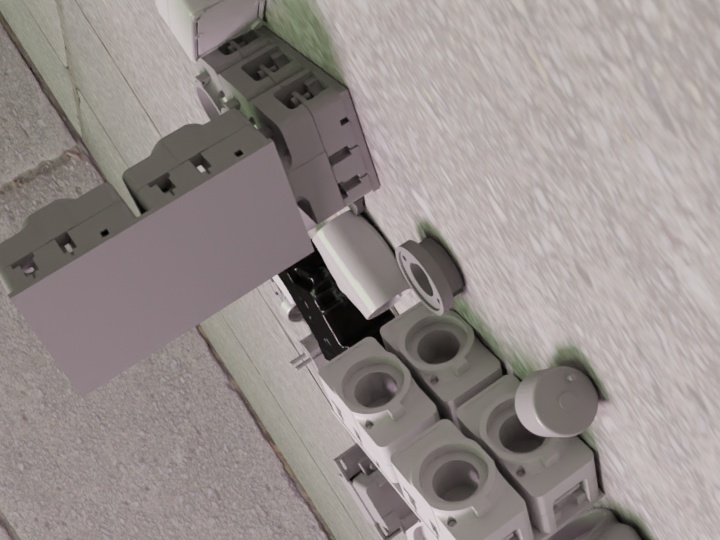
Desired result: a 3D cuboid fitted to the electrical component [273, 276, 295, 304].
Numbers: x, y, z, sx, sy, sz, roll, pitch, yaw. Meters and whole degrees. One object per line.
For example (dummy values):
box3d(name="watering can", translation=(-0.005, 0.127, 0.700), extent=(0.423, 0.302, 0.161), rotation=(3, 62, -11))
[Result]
box3d(name="electrical component", translation=(-0.073, -0.008, 1.095), extent=(0.083, 0.047, 0.075), rotation=(53, 166, 17))

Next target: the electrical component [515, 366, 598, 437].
box3d(name="electrical component", translation=(0.112, 0.079, 0.641), extent=(0.040, 0.040, 0.078), rotation=(57, 167, 2))

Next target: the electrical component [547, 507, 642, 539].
box3d(name="electrical component", translation=(0.159, 0.200, 0.723), extent=(0.059, 0.054, 0.095), rotation=(57, 167, 2))

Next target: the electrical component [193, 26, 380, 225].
box3d(name="electrical component", translation=(-0.060, -0.109, 0.779), extent=(0.150, 0.062, 0.089), rotation=(44, 162, 45))

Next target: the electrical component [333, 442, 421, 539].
box3d(name="electrical component", translation=(0.052, 0.148, 0.840), extent=(0.078, 0.121, 0.063), rotation=(59, 164, -9))

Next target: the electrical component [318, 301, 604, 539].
box3d(name="electrical component", translation=(0.063, 0.109, 0.742), extent=(0.186, 0.105, 0.060), rotation=(45, 162, 42))

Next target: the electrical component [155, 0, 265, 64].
box3d(name="electrical component", translation=(-0.105, -0.197, 0.736), extent=(0.061, 0.062, 0.096), rotation=(56, 167, 5))

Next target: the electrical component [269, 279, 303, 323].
box3d(name="electrical component", translation=(-0.073, 0.024, 1.178), extent=(0.055, 0.048, 0.066), rotation=(58, 169, 32))

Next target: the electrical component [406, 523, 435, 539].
box3d(name="electrical component", translation=(0.104, 0.247, 0.997), extent=(0.108, 0.060, 0.108), rotation=(29, 146, 22))

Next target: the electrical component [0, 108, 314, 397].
box3d(name="electrical component", translation=(-0.135, -0.015, 0.714), extent=(0.060, 0.186, 0.105), rotation=(46, 163, 40))

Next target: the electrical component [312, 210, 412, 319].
box3d(name="electrical component", translation=(0.000, 0.000, 0.857), extent=(0.077, 0.043, 0.079), rotation=(55, 167, 10))

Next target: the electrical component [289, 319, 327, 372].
box3d(name="electrical component", translation=(-0.038, 0.080, 1.113), extent=(0.047, 0.076, 0.083), rotation=(62, 166, -20))

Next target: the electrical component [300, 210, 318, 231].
box3d(name="electrical component", translation=(-0.074, -0.063, 0.939), extent=(0.061, 0.062, 0.096), rotation=(54, 167, 14))
